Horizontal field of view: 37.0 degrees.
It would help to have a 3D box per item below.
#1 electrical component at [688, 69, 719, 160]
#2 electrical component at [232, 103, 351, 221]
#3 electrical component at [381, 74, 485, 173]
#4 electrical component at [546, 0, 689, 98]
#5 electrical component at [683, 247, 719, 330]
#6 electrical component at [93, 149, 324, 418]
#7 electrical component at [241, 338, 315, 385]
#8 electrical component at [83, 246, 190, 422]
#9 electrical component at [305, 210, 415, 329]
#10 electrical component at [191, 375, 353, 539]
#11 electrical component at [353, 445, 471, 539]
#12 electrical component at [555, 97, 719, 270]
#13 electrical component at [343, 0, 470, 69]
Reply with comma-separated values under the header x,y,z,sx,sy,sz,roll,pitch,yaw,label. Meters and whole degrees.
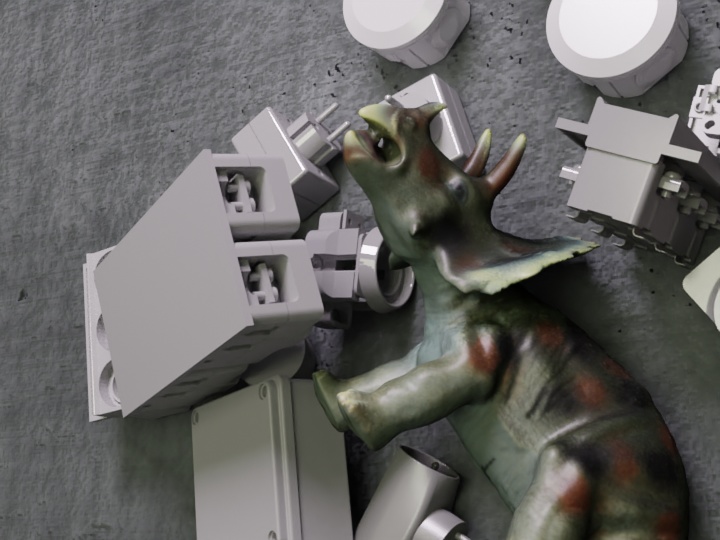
x,y,z,sx,sy,sz,roll,pitch,yaw,label
0.223,-0.084,0.605,0.081,0.064,0.042,13,86,32,electrical component
-0.040,-0.087,0.768,0.077,0.047,0.065,-39,62,16,electrical component
0.038,-0.092,0.707,0.047,0.077,0.065,-26,66,23,electrical component
0.160,-0.150,0.665,0.080,0.051,0.080,-8,74,29,electrical component
0.260,-0.006,0.565,0.150,0.062,0.089,-44,61,14,electrical component
-0.098,0.014,0.677,0.186,0.060,0.105,-35,65,50,electrical component
-0.072,0.015,0.738,0.052,0.073,0.138,-15,69,4,electrical component
-0.162,0.047,0.797,0.079,0.063,0.121,-16,70,26,electrical component
0.000,0.000,0.718,0.057,0.058,0.078,-1,77,33,electrical component
-0.059,0.132,0.700,0.109,0.056,0.108,-26,64,49,electrical component
0.040,0.161,0.663,0.079,0.043,0.077,29,93,32,electrical component
0.161,-0.044,0.597,0.079,0.121,0.063,20,91,33,electrical component
0.033,-0.184,0.748,0.080,0.051,0.080,-8,74,29,electrical component
